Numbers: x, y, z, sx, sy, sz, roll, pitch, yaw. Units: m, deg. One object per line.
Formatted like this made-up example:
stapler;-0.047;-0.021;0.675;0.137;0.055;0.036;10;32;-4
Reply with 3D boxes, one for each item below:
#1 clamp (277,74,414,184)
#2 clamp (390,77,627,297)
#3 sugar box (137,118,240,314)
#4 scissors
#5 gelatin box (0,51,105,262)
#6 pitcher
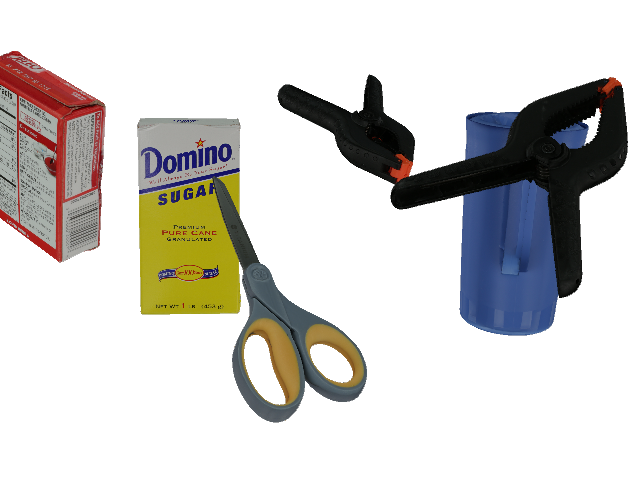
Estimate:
clamp;0.032;-0.115;1.072;0.120;0.039;0.171;-10;40;-18
clamp;0.182;-0.052;0.831;0.209;0.036;0.165;-38;56;-21
sugar box;-0.119;-0.022;0.973;0.093;0.176;0.048;-1;15;-5
scissors;-0.023;0.035;0.710;0.096;0.202;0.016;10;-45;-18
gelatin box;-0.147;-0.045;0.559;0.073;0.089;0.030;31;38;30
pitcher;0.218;-0.019;1.192;0.149;0.243;0.145;-7;18;-34
